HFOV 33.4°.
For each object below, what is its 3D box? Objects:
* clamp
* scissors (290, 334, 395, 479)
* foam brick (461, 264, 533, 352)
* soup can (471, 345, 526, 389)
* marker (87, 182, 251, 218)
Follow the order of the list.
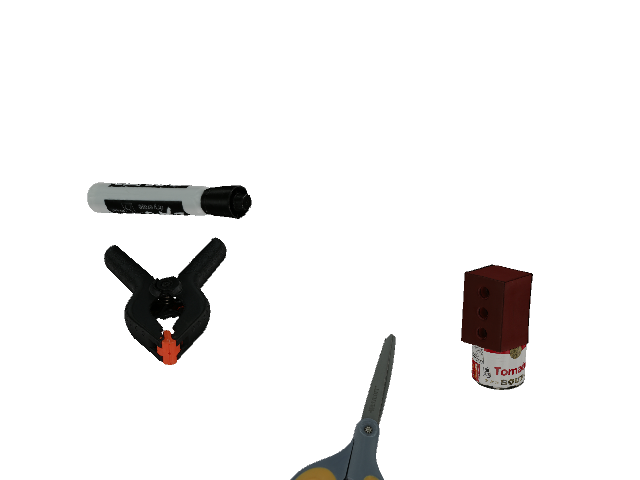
[{"bbox_3d":[-0.156,0.051,1.017,0.120,0.039,0.171,-4,33,4],"label":"clamp"},{"bbox_3d":[0.017,0.154,0.827,0.096,0.201,0.016,6,-39,-9],"label":"scissors"},{"bbox_3d":[0.182,0.070,1.104,0.053,0.078,0.051,13,19,42],"label":"foam brick"},{"bbox_3d":[0.225,0.127,1.340,0.068,0.102,0.068,-1,19,0],"label":"soup can"},{"bbox_3d":[-0.090,-0.024,0.632,0.121,0.020,0.020,3,2,36],"label":"marker"}]
